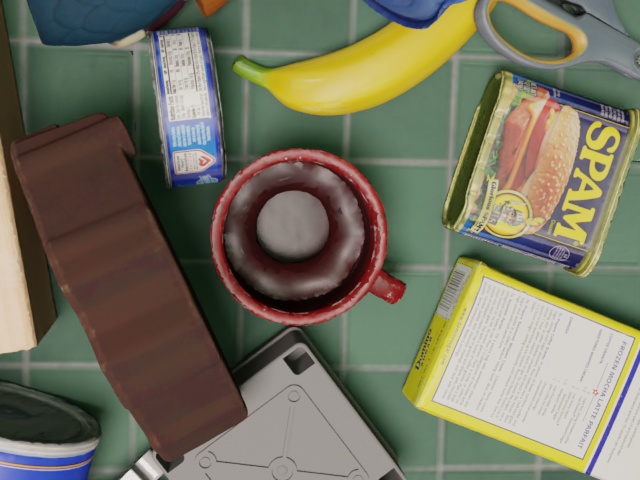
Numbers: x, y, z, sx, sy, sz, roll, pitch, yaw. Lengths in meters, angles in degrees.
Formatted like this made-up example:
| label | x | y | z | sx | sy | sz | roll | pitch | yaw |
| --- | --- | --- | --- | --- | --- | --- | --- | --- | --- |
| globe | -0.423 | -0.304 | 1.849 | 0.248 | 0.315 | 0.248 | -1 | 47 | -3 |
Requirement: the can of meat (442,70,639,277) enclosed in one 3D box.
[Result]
| label | x | y | z | sx | sy | sz | roll | pitch | yaw |
| --- | --- | --- | --- | --- | --- | --- | --- | --- | --- |
| can of meat | 0.126 | -0.040 | 0.618 | 0.084 | 0.057 | 0.102 | 18 | 94 | -5 |

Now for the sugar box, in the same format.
| label | x | y | z | sx | sy | sz | roll | pitch | yaw |
| --- | --- | --- | --- | --- | --- | --- | --- | --- | --- |
| sugar box | 0.149 | 0.085 | 0.638 | 0.176 | 0.048 | 0.093 | 23 | 92 | -11 |

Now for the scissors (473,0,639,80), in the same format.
| label | x | y | z | sx | sy | sz | roll | pitch | yaw |
| --- | --- | --- | --- | --- | --- | --- | --- | --- | --- |
| scissors | 0.180 | -0.125 | 0.621 | 0.201 | 0.016 | 0.096 | 10 | 87 | -22 |

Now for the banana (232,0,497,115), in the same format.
| label | x | y | z | sx | sy | sz | roll | pitch | yaw |
| --- | --- | --- | --- | --- | --- | --- | --- | --- | --- |
| banana | 0.049 | -0.126 | 0.610 | 0.198 | 0.037 | 0.069 | -33 | 95 | -2 |

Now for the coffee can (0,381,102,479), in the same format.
| label | x | y | z | sx | sy | sz | roll | pitch | yaw |
| --- | --- | --- | --- | --- | --- | --- | --- | --- | --- |
| coffee can | -0.187 | 0.158 | 0.581 | 0.102 | 0.103 | 0.140 | 16 | 94 | -7 |

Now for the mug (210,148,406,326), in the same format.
| label | x | y | z | sx | sy | sz | roll | pitch | yaw |
| --- | --- | --- | --- | --- | --- | --- | --- | --- | --- |
| mug | -0.004 | 0.001 | 0.595 | 0.117 | 0.081 | 0.093 | 28 | 92 | -7 |

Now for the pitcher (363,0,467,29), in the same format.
| label | x | y | z | sx | sy | sz | roll | pitch | yaw |
| --- | --- | --- | --- | --- | --- | --- | --- | --- | --- |
| pitcher | 0.091 | -0.241 | 0.560 | 0.242 | 0.145 | 0.149 | -42 | 104 | -9 |

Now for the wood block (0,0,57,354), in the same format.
| label | x | y | z | sx | sy | sz | roll | pitch | yaw |
| --- | --- | --- | --- | --- | --- | --- | --- | --- | --- |
| wood block | -0.206 | -0.043 | 0.566 | 0.090 | 0.091 | 0.206 | -9 | 97 | -5 |

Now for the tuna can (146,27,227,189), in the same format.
| label | x | y | z | sx | sy | sz | roll | pitch | yaw |
| --- | --- | --- | --- | --- | --- | --- | --- | --- | --- |
| tuna can | -0.072 | -0.072 | 0.579 | 0.033 | 0.086 | 0.086 | -7 | 96 | -8 |
